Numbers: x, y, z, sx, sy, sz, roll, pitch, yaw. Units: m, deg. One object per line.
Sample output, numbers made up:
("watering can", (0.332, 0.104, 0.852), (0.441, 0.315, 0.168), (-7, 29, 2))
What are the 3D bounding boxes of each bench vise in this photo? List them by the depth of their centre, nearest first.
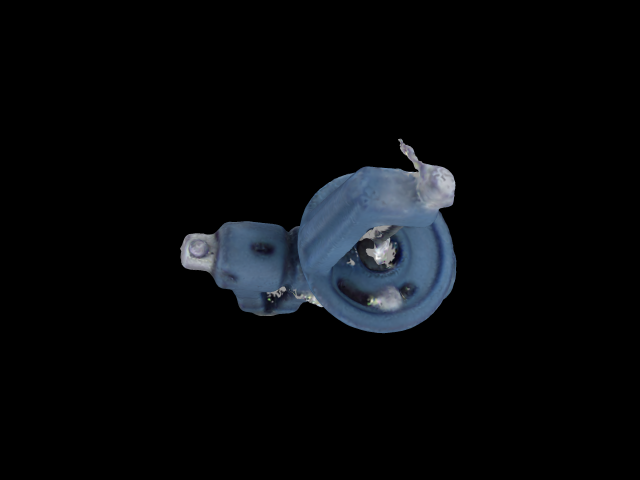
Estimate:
("bench vise", (0.007, 0.012, 0.397), (0.207, 0.220, 0.121), (-17, 73, -5))
